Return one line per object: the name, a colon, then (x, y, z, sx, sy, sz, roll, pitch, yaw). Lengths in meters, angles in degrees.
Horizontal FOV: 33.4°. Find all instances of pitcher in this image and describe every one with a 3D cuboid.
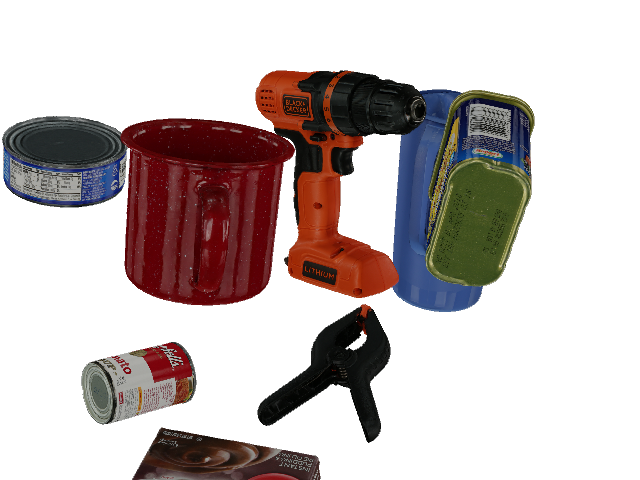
pitcher: (0.142, -0.041, 1.221, 0.149, 0.243, 0.145, -4, 26, -20)

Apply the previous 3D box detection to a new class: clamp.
clamp: (0.029, 0.129, 1.034, 0.120, 0.039, 0.171, 16, 46, 25)

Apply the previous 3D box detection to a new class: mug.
mug: (-0.062, -0.012, 0.572, 0.093, 0.081, 0.117, 2, 20, -14)

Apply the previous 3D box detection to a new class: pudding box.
pudding box: (-0.065, 0.168, 0.673, 0.113, 0.039, 0.090, 6, 30, 12)

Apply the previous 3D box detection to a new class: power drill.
power drill: (0.022, -0.050, 0.900, 0.057, 0.188, 0.185, -18, 21, -36)

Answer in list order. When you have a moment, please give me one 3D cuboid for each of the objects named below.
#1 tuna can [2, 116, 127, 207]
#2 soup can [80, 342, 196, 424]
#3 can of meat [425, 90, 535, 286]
tuna can: (-0.180, -0.056, 0.752, 0.086, 0.034, 0.086, 6, 28, -4)
soup can: (-0.192, 0.150, 1.128, 0.102, 0.068, 0.069, -10, 7, -40)
can of meat: (0.103, -0.032, 0.694, 0.057, 0.102, 0.084, 12, 38, 1)
